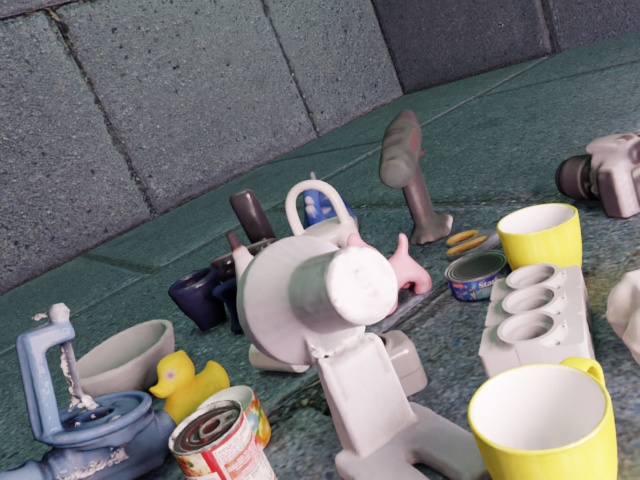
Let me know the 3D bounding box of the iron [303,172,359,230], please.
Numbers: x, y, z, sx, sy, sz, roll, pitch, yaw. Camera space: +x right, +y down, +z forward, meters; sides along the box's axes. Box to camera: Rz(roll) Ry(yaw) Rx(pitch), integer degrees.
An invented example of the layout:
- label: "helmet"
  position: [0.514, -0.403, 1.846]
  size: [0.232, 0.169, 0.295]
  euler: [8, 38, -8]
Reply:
- label: "iron"
  position: [0.001, -0.050, 1.149]
  size: [0.118, 0.141, 0.258]
  euler: [-20, 16, 9]

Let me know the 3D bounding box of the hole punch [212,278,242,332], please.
- label: "hole punch"
  position: [-0.113, 0.087, 0.949]
  size: [0.108, 0.091, 0.101]
  euler: [-19, 16, 12]

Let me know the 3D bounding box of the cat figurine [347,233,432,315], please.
- label: "cat figurine"
  position: [0.080, 0.038, 0.794]
  size: [0.128, 0.118, 0.067]
  euler: [-29, 17, -21]

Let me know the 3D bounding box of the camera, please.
- label: "camera"
  position: [0.423, -0.107, 0.832]
  size: [0.143, 0.101, 0.136]
  euler: [-29, 17, -21]

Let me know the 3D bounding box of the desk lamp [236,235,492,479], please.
- label: "desk lamp"
  position: [0.029, 0.098, 0.491]
  size: [0.118, 0.214, 0.202]
  euler: [-30, 17, -23]

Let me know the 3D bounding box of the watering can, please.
- label: "watering can"
  position: [0.010, 0.003, 0.867]
  size: [0.101, 0.194, 0.173]
  euler: [-21, 16, 7]

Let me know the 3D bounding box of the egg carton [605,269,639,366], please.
- label: "egg carton"
  position: [0.325, 0.059, 0.479]
  size: [0.150, 0.069, 0.107]
  euler: [-19, 16, 13]

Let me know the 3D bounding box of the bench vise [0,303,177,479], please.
- label: "bench vise"
  position: [-0.265, 0.189, 0.582]
  size: [0.121, 0.220, 0.208]
  euler: [-12, 19, 33]

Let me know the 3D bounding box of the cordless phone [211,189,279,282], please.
- label: "cordless phone"
  position: [-0.152, 0.001, 1.112]
  size: [0.147, 0.185, 0.094]
  euler: [-21, 16, 5]

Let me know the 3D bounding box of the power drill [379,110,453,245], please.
- label: "power drill"
  position: [0.162, -0.109, 0.997]
  size: [0.075, 0.209, 0.230]
  euler: [-16, 17, 22]

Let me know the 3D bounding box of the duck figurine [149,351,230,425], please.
- label: "duck figurine"
  position: [-0.170, 0.181, 0.728]
  size: [0.077, 0.086, 0.105]
  euler: [-8, 22, 42]

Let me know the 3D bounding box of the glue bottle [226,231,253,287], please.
- label: "glue bottle"
  position: [-0.098, 0.064, 0.852]
  size: [0.078, 0.173, 0.037]
  euler: [-31, 18, -26]

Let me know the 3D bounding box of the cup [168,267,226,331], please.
- label: "cup"
  position: [-0.207, 0.105, 1.012]
  size: [0.091, 0.095, 0.117]
  euler: [-24, 16, -3]

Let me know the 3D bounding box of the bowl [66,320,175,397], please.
- label: "bowl"
  position: [-0.287, 0.194, 0.866]
  size: [0.167, 0.075, 0.167]
  euler: [-21, 16, 7]
